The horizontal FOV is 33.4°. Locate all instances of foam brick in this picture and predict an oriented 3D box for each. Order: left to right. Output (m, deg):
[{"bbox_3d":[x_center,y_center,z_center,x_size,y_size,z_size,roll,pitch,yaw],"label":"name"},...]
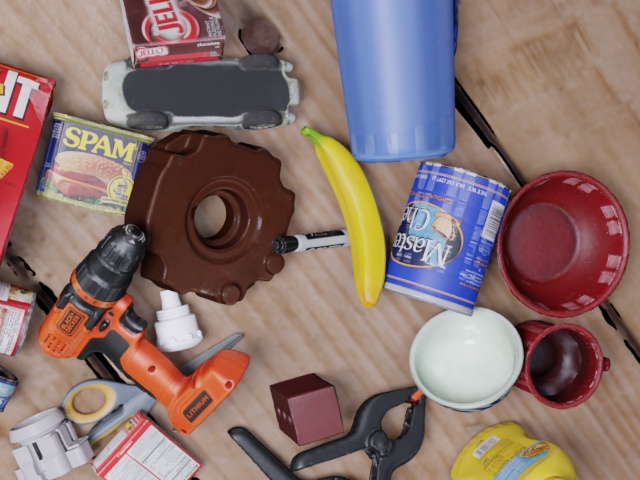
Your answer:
[{"bbox_3d":[-0.014,0.175,1.108,0.051,0.078,0.053,-14,96,-16],"label":"foam brick"}]

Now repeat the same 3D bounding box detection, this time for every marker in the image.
[{"bbox_3d":[-0.007,0.001,1.095,0.120,0.020,0.020,-6,96,-52],"label":"marker"}]

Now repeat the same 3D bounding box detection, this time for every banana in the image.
[{"bbox_3d":[0.033,-0.027,1.114,0.069,0.037,0.198,-17,84,-42],"label":"banana"}]

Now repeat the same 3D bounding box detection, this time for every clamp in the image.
[{"bbox_3d":[-0.022,0.302,1.133,0.210,0.036,0.164,18,90,-12],"label":"clamp"},{"bbox_3d":[0.049,0.216,1.131,0.120,0.039,0.171,37,63,-11],"label":"clamp"}]

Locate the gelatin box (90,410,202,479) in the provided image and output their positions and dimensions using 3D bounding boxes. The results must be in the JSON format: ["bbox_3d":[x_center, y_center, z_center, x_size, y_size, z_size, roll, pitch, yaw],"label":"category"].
[{"bbox_3d":[-0.176,0.228,1.083,0.073,0.030,0.089,-48,121,-8],"label":"gelatin box"}]

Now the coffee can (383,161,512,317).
[{"bbox_3d":[0.132,-0.001,1.125,0.102,0.103,0.140,19,88,-15],"label":"coffee can"}]

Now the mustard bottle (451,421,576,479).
[{"bbox_3d":[0.212,0.249,1.113,0.096,0.192,0.058,-38,102,-11],"label":"mustard bottle"}]

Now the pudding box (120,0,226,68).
[{"bbox_3d":[-0.148,-0.224,1.044,0.090,0.039,0.113,-8,58,-15],"label":"pudding box"}]

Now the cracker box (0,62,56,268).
[{"bbox_3d":[-0.346,-0.072,0.963,0.164,0.072,0.213,17,60,-16],"label":"cracker box"}]

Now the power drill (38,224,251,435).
[{"bbox_3d":[-0.162,0.089,1.020,0.187,0.057,0.185,38,127,-5],"label":"power drill"}]

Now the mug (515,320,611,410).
[{"bbox_3d":[0.262,0.133,1.178,0.117,0.082,0.093,0,93,-15],"label":"mug"}]

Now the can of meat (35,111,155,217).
[{"bbox_3d":[-0.223,-0.073,1.050,0.102,0.057,0.084,14,91,-15],"label":"can of meat"}]

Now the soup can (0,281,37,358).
[{"bbox_3d":[-0.331,0.068,1.020,0.102,0.069,0.068,17,88,-18],"label":"soup can"}]

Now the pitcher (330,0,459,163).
[{"bbox_3d":[0.084,-0.206,1.096,0.149,0.145,0.243,-6,97,-3],"label":"pitcher"}]

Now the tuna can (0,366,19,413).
[{"bbox_3d":[-0.332,0.130,1.016,0.086,0.086,0.034,30,83,-15],"label":"tuna can"}]

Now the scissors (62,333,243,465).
[{"bbox_3d":[-0.180,0.142,1.093,0.096,0.016,0.201,44,82,-13],"label":"scissors"}]

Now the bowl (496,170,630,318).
[{"bbox_3d":[0.259,0.004,1.184,0.162,0.055,0.162,-1,93,-15],"label":"bowl"}]
